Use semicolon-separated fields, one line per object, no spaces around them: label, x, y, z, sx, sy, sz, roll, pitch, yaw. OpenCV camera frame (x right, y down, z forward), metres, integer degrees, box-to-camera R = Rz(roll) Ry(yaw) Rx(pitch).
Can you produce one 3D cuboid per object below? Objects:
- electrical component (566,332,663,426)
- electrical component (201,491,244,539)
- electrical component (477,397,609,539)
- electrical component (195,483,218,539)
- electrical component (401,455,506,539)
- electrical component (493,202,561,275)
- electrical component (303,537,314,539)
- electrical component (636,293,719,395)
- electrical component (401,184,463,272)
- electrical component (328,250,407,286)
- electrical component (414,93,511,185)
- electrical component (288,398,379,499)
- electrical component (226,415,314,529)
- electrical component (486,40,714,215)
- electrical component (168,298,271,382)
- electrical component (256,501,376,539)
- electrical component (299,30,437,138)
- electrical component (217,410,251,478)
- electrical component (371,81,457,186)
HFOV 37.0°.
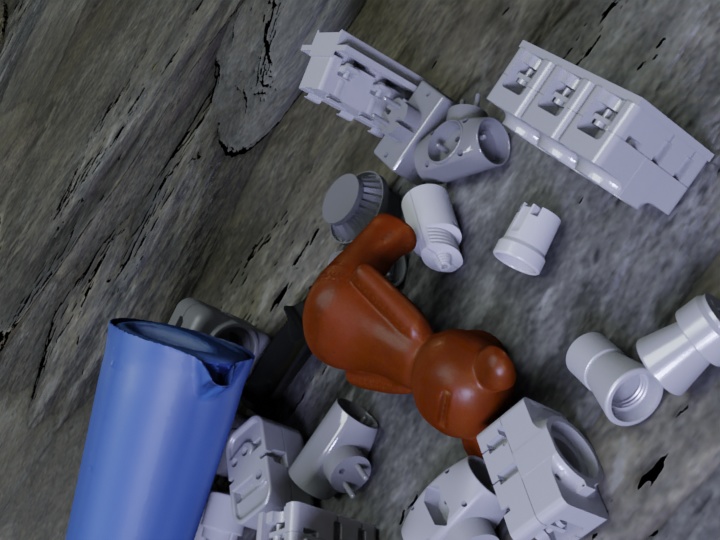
electrical component;0.170;0.071;0.732;0.044;0.044;0.065;-56;31;10
electrical component;-0.129;0.242;1.002;0.040;0.040;0.078;-6;64;50
electrical component;0.127;0.138;0.735;0.056;0.050;0.089;-44;39;25
electrical component;-0.186;0.239;1.056;0.099;0.064;0.099;-30;46;38
electrical component;0.076;0.187;0.772;0.077;0.043;0.079;-50;37;17
electrical component;0.132;-0.025;0.844;0.040;0.040;0.046;16;75;55
electrical component;0.001;0.257;0.768;0.056;0.109;0.108;-53;36;10
electrical component;0.213;0.047;0.689;0.055;0.045;0.045;-43;40;26
electrical component;0.065;-0.032;0.930;0.043;0.043;0.081;-42;40;28
electrical component;0.000;0.000;0.992;0.081;0.043;0.043;-13;58;48
electrical component;0.092;-0.120;0.951;0.077;0.044;0.079;-14;58;47
electrical component;-0.015;0.161;0.906;0.077;0.044;0.079;-56;35;9
electrical component;-0.078;0.184;0.957;0.054;0.059;0.095;-42;40;27
electrical component;0.172;-0.104;0.800;0.061;0.089;0.150;-57;35;9
electrical component;-0.140;0.072;1.078;0.059;0.095;0.053;26;89;55
electrical component;-0.035;0.225;0.849;0.050;0.089;0.055;-28;48;39
electrical component;0.006;-0.173;1.028;0.079;0.121;0.063;17;85;55
electrical component;-0.147;0.162;1.058;0.096;0.061;0.061;14;79;54
electrical component;0.044;-0.134;0.995;0.083;0.076;0.047;-55;36;12
